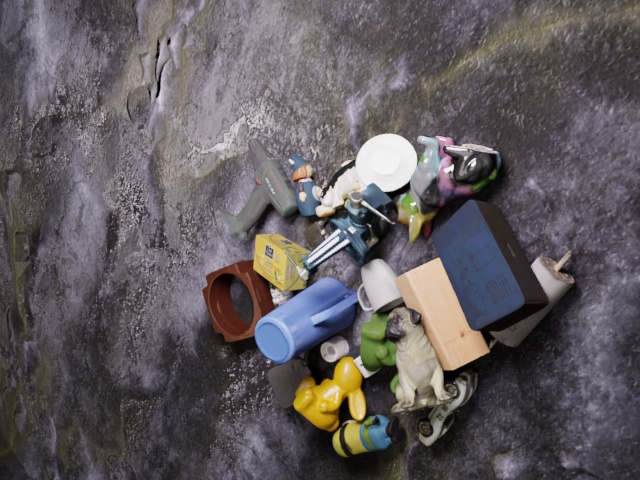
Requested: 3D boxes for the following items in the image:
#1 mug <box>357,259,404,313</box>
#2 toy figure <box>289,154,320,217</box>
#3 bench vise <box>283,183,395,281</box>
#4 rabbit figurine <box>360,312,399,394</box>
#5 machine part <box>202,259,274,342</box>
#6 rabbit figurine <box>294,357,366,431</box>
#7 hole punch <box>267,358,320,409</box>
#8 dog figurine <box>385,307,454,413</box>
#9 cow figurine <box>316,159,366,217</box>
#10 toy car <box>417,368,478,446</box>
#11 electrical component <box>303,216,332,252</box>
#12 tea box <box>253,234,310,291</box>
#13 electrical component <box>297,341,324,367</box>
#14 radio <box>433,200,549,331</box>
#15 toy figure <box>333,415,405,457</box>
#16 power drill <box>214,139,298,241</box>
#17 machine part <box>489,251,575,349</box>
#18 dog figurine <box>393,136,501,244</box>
[{"bbox_3d":[0.129,0.103,1.197,0.109,0.081,0.107,-37,66,34],"label":"mug"},{"bbox_3d":[-0.035,-0.132,1.285,0.064,0.058,0.154,162,97,-82],"label":"toy figure"},{"bbox_3d":[0.049,-0.003,1.118,0.240,0.223,0.129,-38,76,-8],"label":"bench vise"},{"bbox_3d":[0.176,0.249,1.163,0.170,0.121,0.159,8,96,21],"label":"rabbit figurine"},{"bbox_3d":[-0.213,0.164,1.457,0.201,0.087,0.201,-21,86,36],"label":"machine part"},{"bbox_3d":[0.041,0.362,1.275,0.162,0.122,0.173,40,90,7],"label":"rabbit figurine"},{"bbox_3d":[-0.061,0.360,1.389,0.116,0.092,0.142,-23,80,8],"label":"hole punch"},{"bbox_3d":[0.187,0.241,1.084,0.172,0.121,0.190,102,159,-63],"label":"dog figurine"},{"bbox_3d":[0.047,-0.118,1.222,0.167,0.068,0.098,-28,76,33],"label":"cow figurine"},{"bbox_3d":[0.271,0.351,1.134,0.056,0.073,0.201,40,120,28],"label":"toy car"},{"bbox_3d":[-0.004,-0.004,1.294,0.102,0.045,0.078,-34,79,37],"label":"electrical component"},{"bbox_3d":[-0.098,0.052,1.327,0.170,0.068,0.098,26,114,55],"label":"tea box"},{"bbox_3d":[-0.046,0.249,1.325,0.119,0.048,0.074,32,118,42],"label":"electrical component"},{"bbox_3d":[0.307,0.050,1.002,0.131,0.073,0.230,-48,45,39],"label":"radio"},{"bbox_3d":[0.108,0.459,1.265,0.180,0.089,0.082,-25,76,40],"label":"toy figure"},{"bbox_3d":[-0.168,-0.115,1.357,0.207,0.086,0.232,-42,69,7],"label":"power drill"},{"bbox_3d":[0.388,0.116,1.001,0.079,0.079,0.243,44,120,23],"label":"machine part"},{"bbox_3d":[0.241,-0.090,1.062,0.192,0.108,0.219,23,116,29],"label":"dog figurine"}]
